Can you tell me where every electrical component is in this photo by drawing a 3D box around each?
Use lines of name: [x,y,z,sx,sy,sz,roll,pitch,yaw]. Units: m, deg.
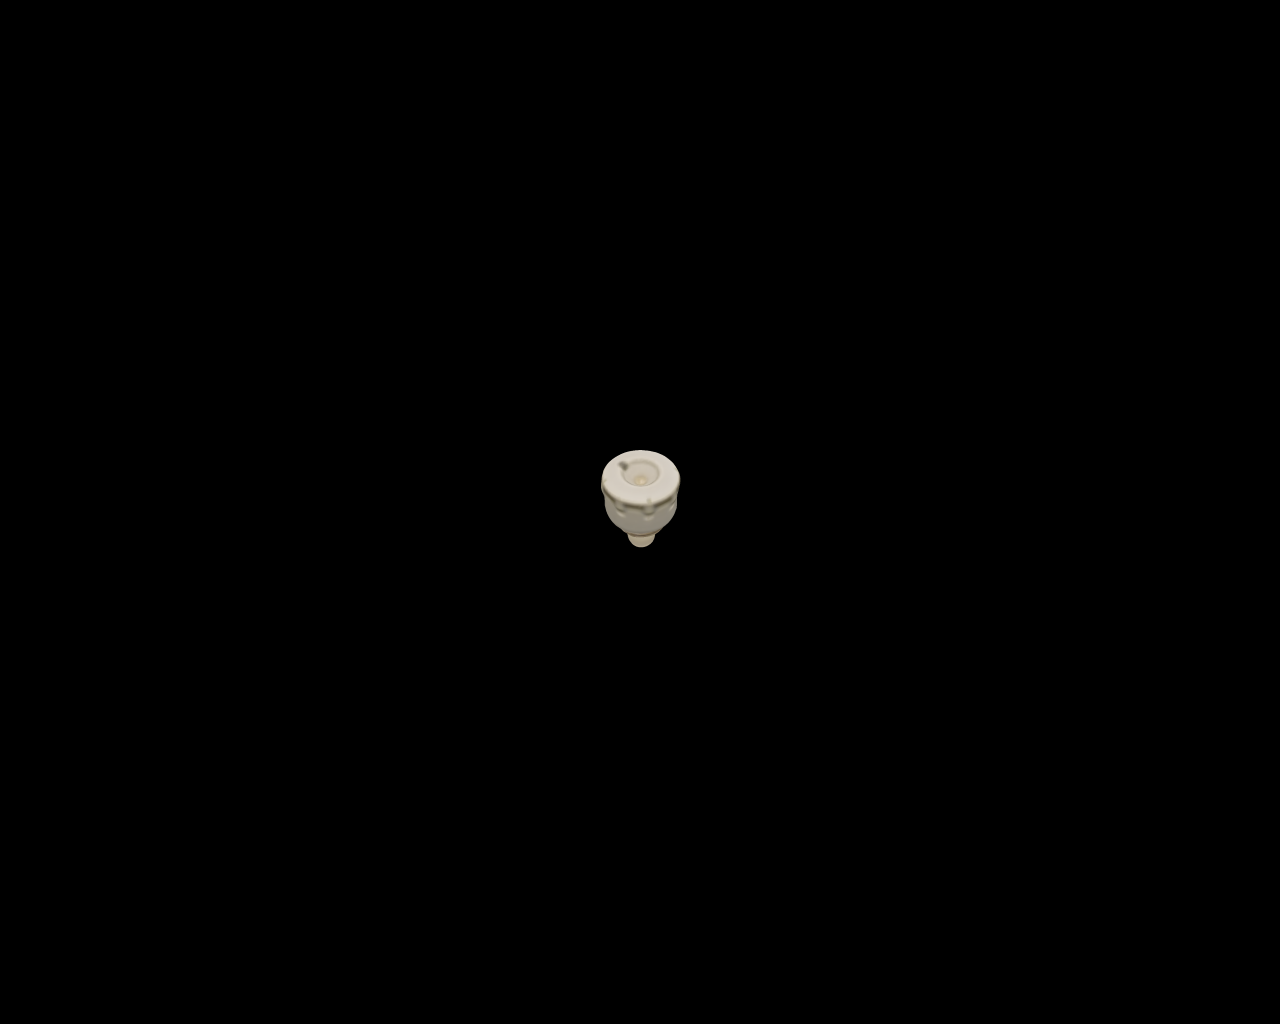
electrical component: [0.001,-0.003,0.650,0.048,0.048,0.062,0,-43,0]
